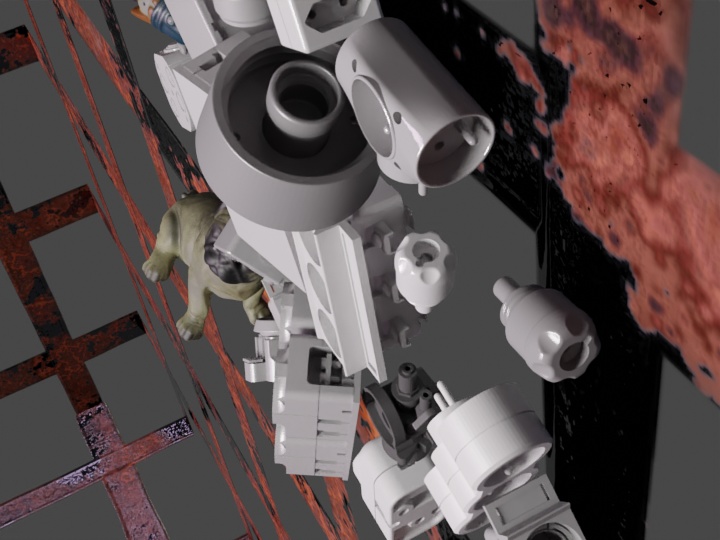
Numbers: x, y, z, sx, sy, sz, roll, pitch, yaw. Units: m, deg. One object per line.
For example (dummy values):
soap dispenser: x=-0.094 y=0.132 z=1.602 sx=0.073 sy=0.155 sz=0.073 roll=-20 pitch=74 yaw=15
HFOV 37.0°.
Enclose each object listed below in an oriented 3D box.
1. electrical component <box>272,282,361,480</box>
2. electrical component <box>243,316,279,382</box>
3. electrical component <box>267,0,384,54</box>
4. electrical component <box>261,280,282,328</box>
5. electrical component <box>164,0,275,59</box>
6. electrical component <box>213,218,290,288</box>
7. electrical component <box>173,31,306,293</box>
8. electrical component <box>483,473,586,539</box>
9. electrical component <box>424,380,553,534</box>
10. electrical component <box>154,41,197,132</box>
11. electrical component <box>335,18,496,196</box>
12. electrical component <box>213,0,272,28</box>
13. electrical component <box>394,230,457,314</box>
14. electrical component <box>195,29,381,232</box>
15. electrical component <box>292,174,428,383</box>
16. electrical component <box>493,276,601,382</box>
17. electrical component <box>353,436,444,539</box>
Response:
electrical component: x=-0.033 y=0.084 z=0.835 sx=0.186 sy=0.060 sz=0.105 roll=97 pitch=177 yaw=-63
electrical component: x=-0.072 y=0.073 z=1.026 sx=0.058 sy=0.078 sz=0.057 roll=-177 pitch=82 yaw=-68
electrical component: x=-0.031 y=-0.157 z=0.568 sx=0.077 sy=0.047 sz=0.065 roll=37 pitch=149 yaw=61
electrical component: x=-0.055 y=0.038 z=0.963 sx=0.081 sy=0.042 sz=0.064 roll=66 pitch=166 yaw=-1
electrical component: x=-0.098 y=-0.181 z=0.752 sx=0.099 sy=0.048 sz=0.100 roll=64 pitch=165 yaw=3
electrical component: x=-0.074 y=-0.025 z=0.868 sx=0.062 sy=0.061 sz=0.096 roll=33 pitch=176 yaw=-15
electrical component: x=-0.054 y=-0.072 z=0.713 sx=0.089 sy=0.062 sz=0.150 roll=38 pitch=156 yaw=39
electrical component: x=0.104 y=0.164 z=0.626 sx=0.081 sy=0.042 sz=0.064 roll=64 pitch=167 yaw=5
electrical component: x=0.065 y=0.099 z=0.636 sx=0.073 sy=0.052 sz=0.138 roll=58 pitch=163 yaw=24
electrical component: x=-0.136 y=-0.159 z=0.910 sx=0.080 sy=0.051 sz=0.080 roll=57 pitch=163 yaw=28
electrical component: x=0.025 y=-0.069 z=0.521 sx=0.077 sy=0.044 sz=0.079 roll=55 pitch=162 yaw=33
electrical component: x=-0.073 y=-0.186 z=0.670 sx=0.045 sy=0.045 sz=0.055 roll=53 pitch=162 yaw=37
electrical component: x=0.038 y=0.005 z=0.617 sx=0.035 sy=0.035 sz=0.061 roll=57 pitch=165 yaw=28
electrical component: x=-0.034 y=-0.082 z=0.590 sx=0.108 sy=0.108 sz=0.060 roll=61 pitch=158 yaw=14
electrical component: x=0.000 y=0.000 z=0.678 sx=0.078 sy=0.063 sz=0.121 roll=50 pitch=159 yaw=44
electrical component: x=0.082 y=0.023 z=0.496 sx=0.061 sy=0.035 sz=0.035 roll=50 pitch=159 yaw=50
electrical component: x=0.032 y=0.166 z=0.846 sx=0.059 sy=0.054 sz=0.095 roll=56 pitch=162 yaw=32
